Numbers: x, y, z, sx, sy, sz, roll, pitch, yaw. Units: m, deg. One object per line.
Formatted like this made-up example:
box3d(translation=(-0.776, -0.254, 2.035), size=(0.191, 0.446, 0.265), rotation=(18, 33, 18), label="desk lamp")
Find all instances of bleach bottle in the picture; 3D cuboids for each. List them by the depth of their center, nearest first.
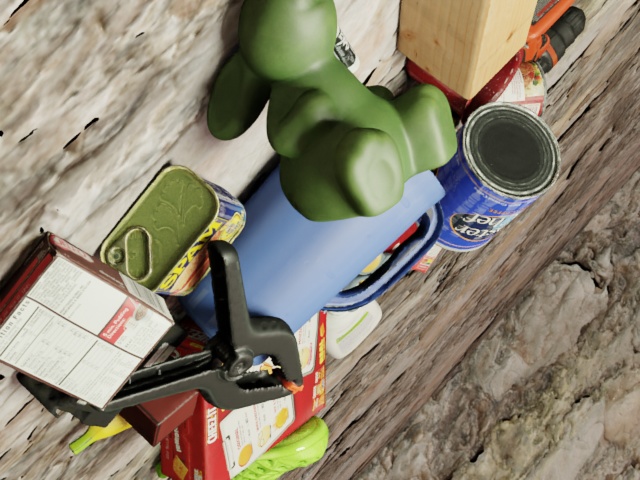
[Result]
box3d(translation=(0.030, 0.088, 1.330), size=(0.102, 0.068, 0.251), rotation=(-48, 170, -8), label="bleach bottle")

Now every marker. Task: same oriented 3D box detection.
box3d(translation=(0.011, -0.162, 0.861), size=(0.020, 0.020, 0.121), rotation=(-50, 163, 1), label="marker")

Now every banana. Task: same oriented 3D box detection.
box3d(translation=(-0.180, 0.171, 1.087), size=(0.070, 0.037, 0.197), rotation=(-35, 167, 19), label="banana")

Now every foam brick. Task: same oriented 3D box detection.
box3d(translation=(-0.160, 0.142, 0.992), size=(0.051, 0.078, 0.053), rotation=(-40, 163, -32), label="foam brick")

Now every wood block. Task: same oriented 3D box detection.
box3d(translation=(0.132, -0.224, 0.912), size=(0.090, 0.090, 0.206), rotation=(-45, 163, -17), label="wood block")

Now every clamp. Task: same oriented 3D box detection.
box3d(translation=(-0.072, 0.085, 0.874), size=(0.165, 0.036, 0.209), rotation=(-53, 143, 12), label="clamp")

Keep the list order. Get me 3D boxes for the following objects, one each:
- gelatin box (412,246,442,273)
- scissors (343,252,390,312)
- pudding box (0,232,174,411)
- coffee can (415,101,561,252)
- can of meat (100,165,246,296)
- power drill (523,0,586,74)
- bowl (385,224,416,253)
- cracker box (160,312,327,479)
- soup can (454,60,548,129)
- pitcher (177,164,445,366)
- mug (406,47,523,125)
box3d(translation=(0.124, -0.014, 1.360), size=(0.030, 0.089, 0.073), rotation=(15, 117, -39), label="gelatin box")
box3d(translation=(0.068, 0.042, 1.237), size=(0.201, 0.016, 0.096), rotation=(20, 91, -66), label="scissors")
box3d(translation=(-0.173, 0.060, 0.755), size=(0.113, 0.039, 0.090), rotation=(36, 98, -35), label="pudding box")
box3d(translation=(0.160, -0.060, 1.061), size=(0.102, 0.103, 0.140), rotation=(-41, 175, -27), label="coffee can")
box3d(translation=(-0.111, -0.003, 0.834), size=(0.102, 0.057, 0.084), rotation=(-50, 166, 5), label="can of meat")
box3d(translation=(0.257, -0.243, 1.247), size=(0.184, 0.057, 0.187), rotation=(-46, 163, -12), label="power drill")
box3d(translation=(0.071, -0.006, 1.301), size=(0.162, 0.055, 0.162), rotation=(-44, 163, -18), label="bowl")
box3d(translation=(-0.077, 0.139, 1.112), size=(0.213, 0.072, 0.164), rotation=(-28, 126, -50), label="cracker box")
box3d(translation=(0.186, -0.157, 1.158), size=(0.102, 0.068, 0.068), rotation=(-7, 149, -13), label="soup can")
box3d(translation=(-0.006, 0.001, 0.970), size=(0.243, 0.149, 0.145), rotation=(-46, 167, 1), label="pitcher")
box3d(translation=(0.139, -0.168, 1.066), size=(0.093, 0.081, 0.117), rotation=(-41, 162, -26), label="mug")
